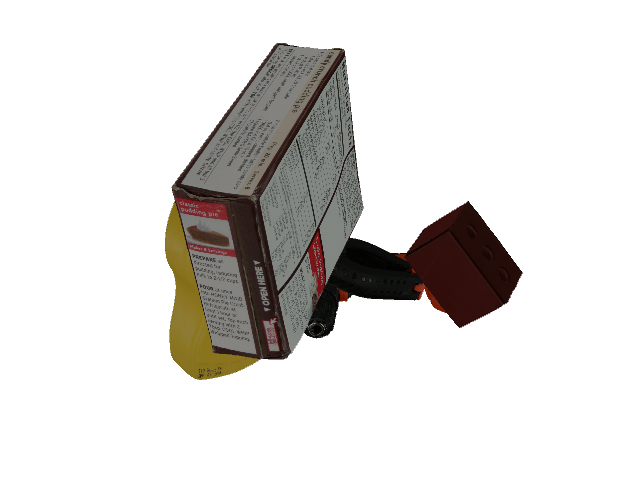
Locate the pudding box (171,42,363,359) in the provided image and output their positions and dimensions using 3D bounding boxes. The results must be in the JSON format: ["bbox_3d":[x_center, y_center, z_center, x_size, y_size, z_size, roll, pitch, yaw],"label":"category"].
[{"bbox_3d":[-0.017,-0.018,0.458,0.039,0.090,0.113,5,41,18],"label":"pudding box"}]

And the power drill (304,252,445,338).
[{"bbox_3d":[0.063,0.052,1.235,0.187,0.057,0.184,-1,28,0],"label":"power drill"}]

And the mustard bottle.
[{"bbox_3d":[-0.065,0.005,0.757,0.096,0.192,0.058,-26,46,-32],"label":"mustard bottle"}]

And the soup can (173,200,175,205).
[{"bbox_3d":[-0.146,-0.001,1.322,0.068,0.102,0.068,-1,26,0],"label":"soup can"}]

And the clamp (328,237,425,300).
[{"bbox_3d":[0.002,0.020,1.039,0.210,0.036,0.164,19,22,-1],"label":"clamp"}]

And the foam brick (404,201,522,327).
[{"bbox_3d":[0.116,0.020,0.862,0.051,0.078,0.052,-33,10,35],"label":"foam brick"}]
